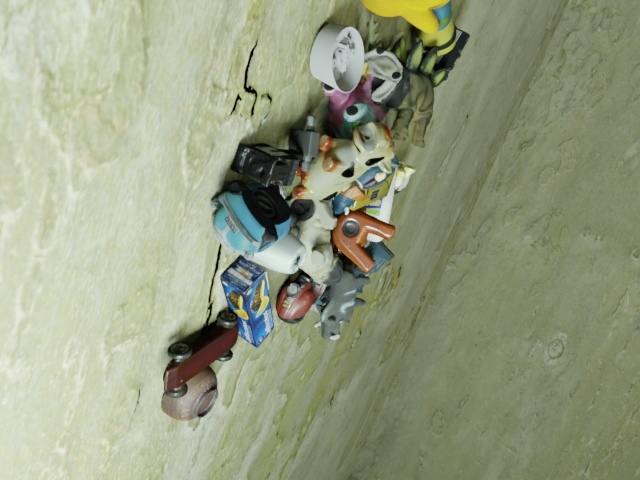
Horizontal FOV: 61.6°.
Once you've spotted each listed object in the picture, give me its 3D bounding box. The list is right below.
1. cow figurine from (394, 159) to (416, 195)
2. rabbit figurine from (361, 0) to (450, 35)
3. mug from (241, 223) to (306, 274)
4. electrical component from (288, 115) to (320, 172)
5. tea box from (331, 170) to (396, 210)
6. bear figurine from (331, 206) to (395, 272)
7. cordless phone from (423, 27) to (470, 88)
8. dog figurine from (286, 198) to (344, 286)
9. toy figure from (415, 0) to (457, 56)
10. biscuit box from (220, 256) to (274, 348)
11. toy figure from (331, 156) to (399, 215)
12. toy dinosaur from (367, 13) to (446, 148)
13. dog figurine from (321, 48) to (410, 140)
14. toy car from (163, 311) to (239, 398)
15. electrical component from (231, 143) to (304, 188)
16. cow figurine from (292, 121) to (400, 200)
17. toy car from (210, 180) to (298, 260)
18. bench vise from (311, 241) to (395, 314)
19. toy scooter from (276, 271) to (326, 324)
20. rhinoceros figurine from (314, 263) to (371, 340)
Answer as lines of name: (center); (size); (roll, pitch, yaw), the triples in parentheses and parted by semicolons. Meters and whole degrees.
cow figurine: (0.175, -0.149, 1.372); (0.167, 0.068, 0.098); (-26, 144, -55)
rabbit figurine: (0.150, -0.420, 0.918); (0.173, 0.162, 0.121); (-27, 154, -28)
mug: (-0.071, 0.007, 0.944); (0.109, 0.107, 0.080); (-42, 152, -36)
electrical component: (-0.029, -0.163, 0.899); (0.021, 0.063, 0.094); (-4, 107, -41)
tea box: (0.079, -0.125, 1.136); (0.169, 0.098, 0.068); (-24, 137, -54)
bear figurine: (0.079, -0.006, 1.188); (0.120, 0.132, 0.196); (-57, 176, -3)
cordless phone: (0.285, -0.422, 1.304); (0.146, 0.089, 0.184); (-59, 169, -10)
dog figurine: (-0.006, -0.002, 1.064); (0.190, 0.121, 0.172); (35, 70, -69)
toy figure: (0.239, -0.455, 1.119); (0.082, 0.089, 0.180); (-53, 160, -9)
biscuit box: (-0.131, 0.121, 1.003); (0.059, 0.063, 0.202); (-47, 154, -30)
toy figure: (0.077, -0.111, 1.009); (0.154, 0.058, 0.064); (-41, -173, 2)
toy dinosaur: (0.175, -0.318, 1.134); (0.471, 0.105, 0.198); (3, 107, -66)
dog figurine: (0.081, -0.225, 1.004); (0.191, 0.108, 0.219); (-38, 158, -8)
toy car: (-0.208, 0.193, 0.930); (0.202, 0.053, 0.089); (-30, 137, -60)
electrical component: (-0.074, -0.119, 0.840); (0.119, 0.075, 0.047); (-20, 133, -64)
cow figurine: (0.049, -0.133, 0.924); (0.127, 0.085, 0.195); (5, 152, -38)
toy car: (-0.112, -0.031, 0.832); (0.103, 0.109, 0.161); (-33, -179, 26)
bench vise: (0.066, 0.090, 1.345); (0.240, 0.129, 0.223); (-44, 174, 13)
toy scooter: (-0.028, 0.092, 1.177); (0.184, 0.075, 0.135); (-42, 156, -46)
rhinoceros figurine: (0.046, 0.144, 1.200); (0.112, 0.073, 0.190); (-24, 138, -43)
